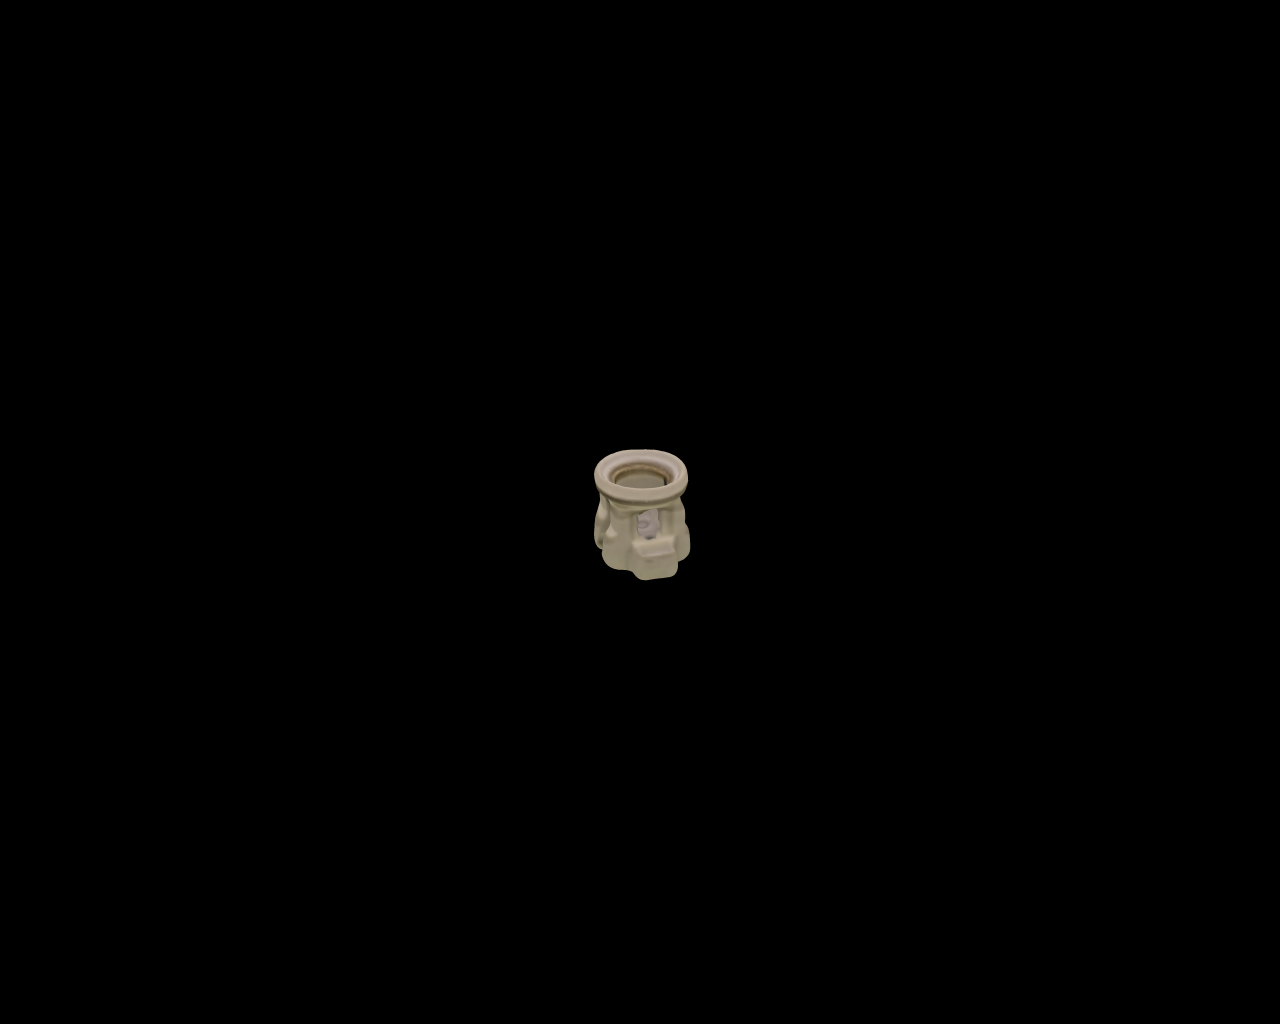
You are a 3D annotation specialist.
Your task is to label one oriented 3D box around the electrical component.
[{"bbox_3d":[0.001,-0.003,0.650,0.058,0.056,0.078,-8,31,-13],"label":"electrical component"}]
